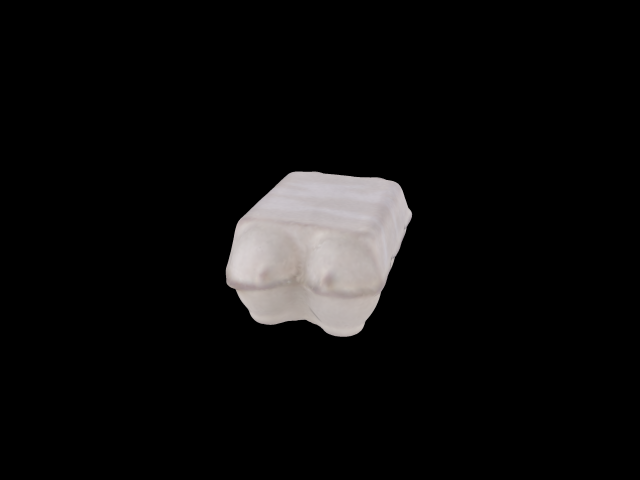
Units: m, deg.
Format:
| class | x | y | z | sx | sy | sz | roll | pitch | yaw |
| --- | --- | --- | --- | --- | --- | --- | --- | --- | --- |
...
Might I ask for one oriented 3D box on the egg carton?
| class | x | y | z | sx | sy | sz | roll | pitch | yaw |
| --- | --- | --- | --- | --- | --- | --- | --- | --- | --- |
| egg carton | 0.004 | 0.001 | 0.400 | 0.107 | 0.069 | 0.150 | 7 | 27 | 14 |
